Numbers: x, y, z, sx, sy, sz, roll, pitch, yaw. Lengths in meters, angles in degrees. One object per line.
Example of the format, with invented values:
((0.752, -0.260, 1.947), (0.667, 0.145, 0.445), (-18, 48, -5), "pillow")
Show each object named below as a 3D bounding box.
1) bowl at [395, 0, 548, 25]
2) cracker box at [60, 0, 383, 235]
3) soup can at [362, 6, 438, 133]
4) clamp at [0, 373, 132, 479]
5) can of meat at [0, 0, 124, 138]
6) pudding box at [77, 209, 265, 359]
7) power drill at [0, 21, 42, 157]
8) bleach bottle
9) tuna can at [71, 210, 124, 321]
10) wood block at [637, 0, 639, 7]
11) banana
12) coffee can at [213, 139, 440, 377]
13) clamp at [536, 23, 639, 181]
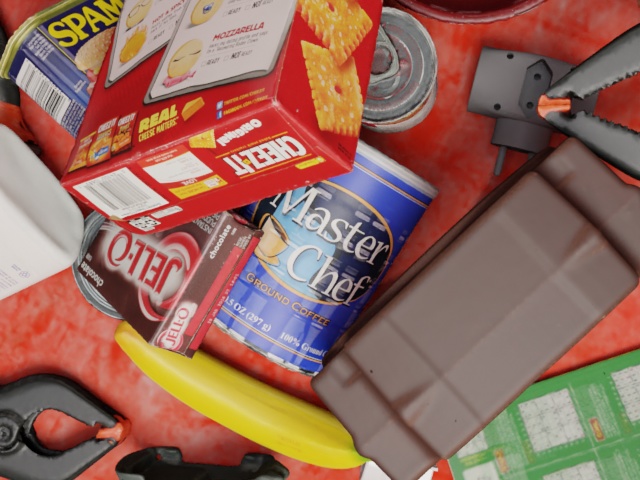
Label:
((0.097, -0.214, 0.680), (0.162, 0.055, 0.162), (0, 92, 7), "bowl")
((-0.045, -0.119, 0.613), (0.164, 0.072, 0.213), (-16, 49, 37), "cracker box")
((0.040, -0.103, 0.667), (0.068, 0.102, 0.068), (0, 92, 7), "soup can")
((-0.220, 0.142, 0.740), (0.171, 0.039, 0.120), (8, 95, 7), "clamp")
((-0.141, -0.111, 0.694), (0.084, 0.102, 0.058), (43, 134, 2), "can of meat")
((-0.094, 0.007, 0.655), (0.114, 0.039, 0.090), (34, 94, 50), "pudding box")
((-0.271, -0.132, 0.730), (0.184, 0.057, 0.187), (-7, 91, 8), "power drill")
((-0.285, 0.019, 0.710), (0.251, 0.068, 0.102), (-24, 126, 19), "bleach bottle")
((-0.125, 0.012, 0.727), (0.086, 0.033, 0.086), (0, 91, 6), "tuna can")
((0.244, -0.159, 0.644), (0.090, 0.090, 0.206), (-17, 89, 9), "wood block")
((-0.044, 0.105, 0.705), (0.198, 0.070, 0.037), (21, 56, 15), "banana")
((-0.004, 0.001, 0.676), (0.103, 0.102, 0.140), (32, 95, 5), "coffee can")
((0.228, -0.067, 0.584), (0.210, 0.036, 0.164), (-8, 92, 12), "clamp")
